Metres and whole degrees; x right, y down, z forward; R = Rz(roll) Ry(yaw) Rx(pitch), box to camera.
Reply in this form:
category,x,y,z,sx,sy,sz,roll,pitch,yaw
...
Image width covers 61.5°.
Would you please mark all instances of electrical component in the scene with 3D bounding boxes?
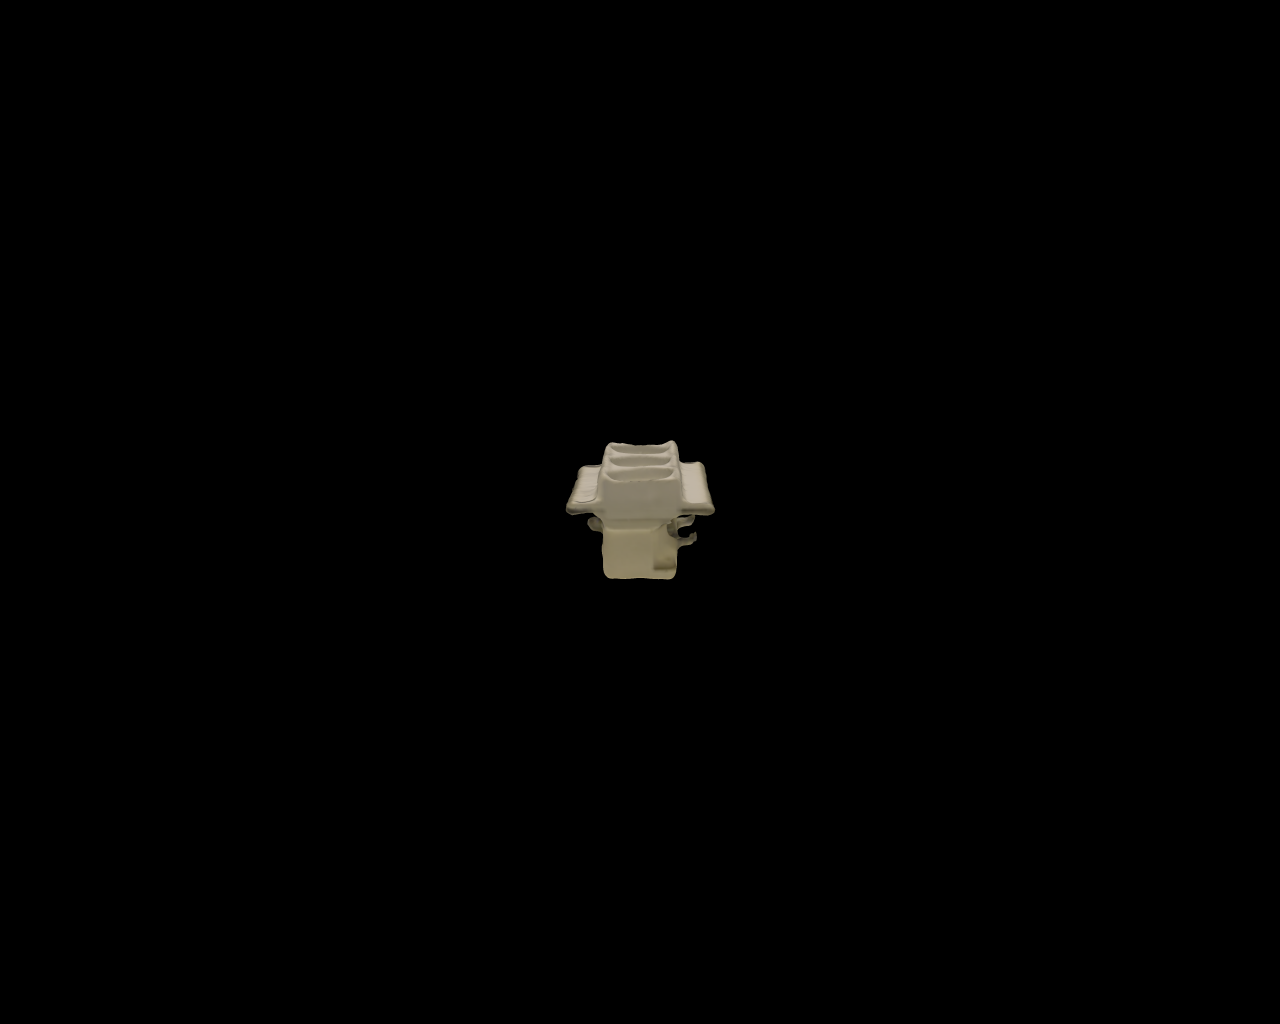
category,x,y,z,sx,sy,sz,roll,pitch,yaw
electrical component,0.001,-0.003,0.650,0.079,0.063,0.121,0,13,0
